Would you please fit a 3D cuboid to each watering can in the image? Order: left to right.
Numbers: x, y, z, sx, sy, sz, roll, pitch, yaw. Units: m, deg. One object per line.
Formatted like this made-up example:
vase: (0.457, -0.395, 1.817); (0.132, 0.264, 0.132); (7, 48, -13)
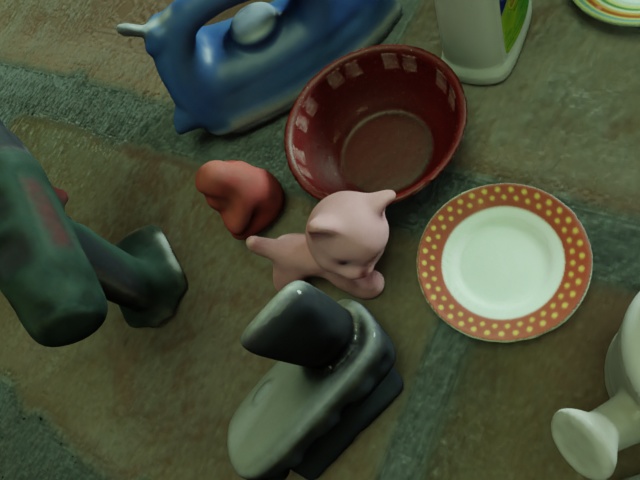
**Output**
watering can: (0.207, 0.067, 0.301); (0.100, 0.194, 0.173); (33, 84, 29)

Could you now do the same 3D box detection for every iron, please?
iron: (-0.056, -0.210, 0.551); (0.258, 0.142, 0.118); (-24, 62, 11)

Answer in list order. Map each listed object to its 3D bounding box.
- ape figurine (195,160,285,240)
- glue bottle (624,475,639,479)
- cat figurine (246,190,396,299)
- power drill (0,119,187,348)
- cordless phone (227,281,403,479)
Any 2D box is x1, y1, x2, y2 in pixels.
ape figurine: (-0.080, -0.044, 0.521); (0.076, 0.092, 0.078); (-8, 66, 19)
glue bottle: (0.184, 0.158, 0.286); (0.037, 0.173, 0.078); (-25, 62, 11)
cat figurine: (0.004, 0.002, 0.454); (0.127, 0.118, 0.067); (-7, 67, 20)
power drill: (-0.214, -0.003, 0.491); (0.075, 0.209, 0.229); (-38, 60, 4)
cordless phone: (-0.026, 0.094, 0.390); (0.094, 0.185, 0.147); (39, 87, 30)
